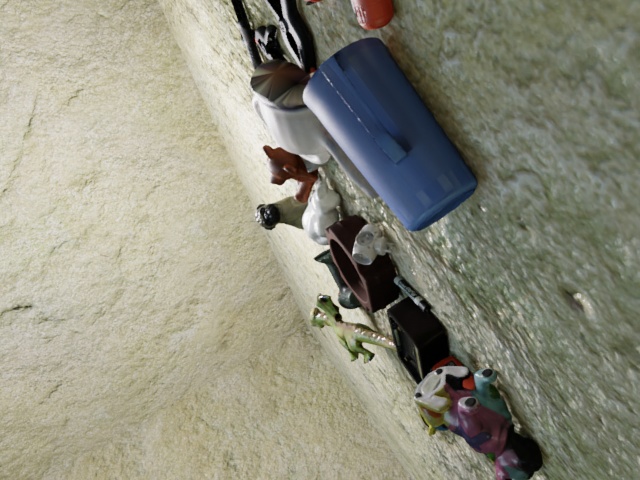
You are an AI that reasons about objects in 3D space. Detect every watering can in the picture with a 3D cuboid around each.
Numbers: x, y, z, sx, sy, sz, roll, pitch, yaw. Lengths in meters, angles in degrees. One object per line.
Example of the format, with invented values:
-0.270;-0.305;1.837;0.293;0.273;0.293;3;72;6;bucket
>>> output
-0.021;-0.223;1.008;0.351;0.105;0.219;36;-18;29;watering can

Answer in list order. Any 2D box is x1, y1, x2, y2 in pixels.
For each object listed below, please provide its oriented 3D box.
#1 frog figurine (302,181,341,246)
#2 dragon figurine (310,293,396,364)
0.004;-0.066;1.307;0.122;0.140;0.156;-17;-33;9;frog figurine
0.077;0.262;1.616;0.241;0.124;0.406;44;-25;-10;dragon figurine
